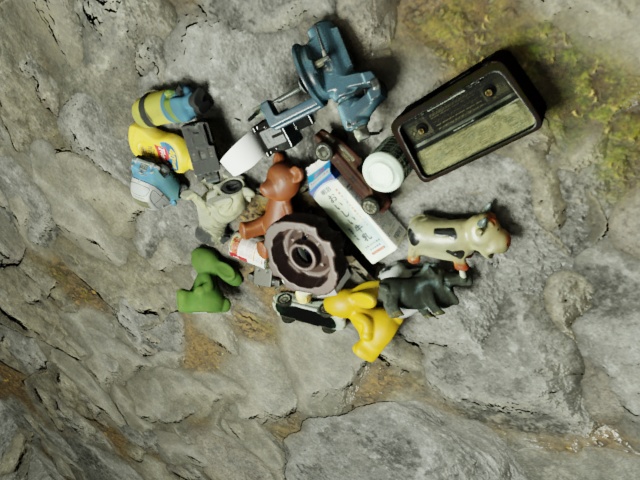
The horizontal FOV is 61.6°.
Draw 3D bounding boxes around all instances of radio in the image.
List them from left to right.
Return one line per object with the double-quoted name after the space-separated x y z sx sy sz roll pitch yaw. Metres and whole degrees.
0.242 -0.204 0.902 0.230 0.073 0.131 -26 106 38 "radio"

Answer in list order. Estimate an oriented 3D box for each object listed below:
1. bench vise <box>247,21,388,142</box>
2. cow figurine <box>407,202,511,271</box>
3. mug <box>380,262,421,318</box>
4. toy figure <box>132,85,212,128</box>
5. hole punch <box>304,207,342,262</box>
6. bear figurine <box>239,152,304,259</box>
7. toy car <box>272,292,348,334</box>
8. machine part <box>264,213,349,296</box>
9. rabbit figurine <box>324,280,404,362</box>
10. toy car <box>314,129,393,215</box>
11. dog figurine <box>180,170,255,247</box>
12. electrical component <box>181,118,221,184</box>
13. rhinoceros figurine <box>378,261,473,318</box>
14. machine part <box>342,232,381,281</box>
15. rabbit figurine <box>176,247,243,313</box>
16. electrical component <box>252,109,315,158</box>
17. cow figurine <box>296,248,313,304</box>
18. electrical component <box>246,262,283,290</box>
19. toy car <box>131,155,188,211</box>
-0.008 -0.257 0.964 0.241 0.129 0.223 -22 102 20 "bench vise"
0.262 -0.009 1.022 0.195 0.085 0.127 8 130 27 "cow figurine"
0.183 0.096 1.142 0.109 0.081 0.107 -33 96 16 "mug"
-0.325 -0.288 1.156 0.180 0.089 0.082 3 116 30 "toy figure"
-0.002 -0.003 1.157 0.092 0.116 0.142 11 126 33 "hole punch"
-0.099 -0.077 1.149 0.120 0.132 0.195 43 145 35 "bear figurine"
-0.027 0.177 1.329 0.202 0.056 0.073 10 132 25 "toy car"
-0.028 0.027 1.077 0.180 0.056 0.179 15 124 23 "machine part"
0.091 0.167 1.211 0.173 0.122 0.162 33 128 6 "rabbit figurine"
0.068 -0.136 1.038 0.202 0.089 0.053 50 131 -7 "toy car"
-0.220 -0.058 1.262 0.173 0.121 0.190 16 142 24 "dog figurine"
-0.249 -0.189 1.150 0.058 0.115 0.134 -15 109 -3 "electrical component"
0.212 0.101 1.080 0.190 0.112 0.073 -8 166 -3 "rhinoceros figurine"
0.085 0.028 1.149 0.039 0.084 0.138 -15 122 37 "machine part"
-0.286 0.099 1.369 0.159 0.121 0.170 -2 79 5 "rabbit figurine"
-0.070 -0.221 1.086 0.119 0.048 0.074 -10 116 36 "electrical component"
-0.040 0.071 1.258 0.098 0.068 0.167 -14 114 29 "cow figurine"
-0.135 0.088 1.338 0.102 0.045 0.078 3 94 25 "electrical component"
-0.391 -0.123 1.264 0.109 0.103 0.161 20 165 14 "toy car"
